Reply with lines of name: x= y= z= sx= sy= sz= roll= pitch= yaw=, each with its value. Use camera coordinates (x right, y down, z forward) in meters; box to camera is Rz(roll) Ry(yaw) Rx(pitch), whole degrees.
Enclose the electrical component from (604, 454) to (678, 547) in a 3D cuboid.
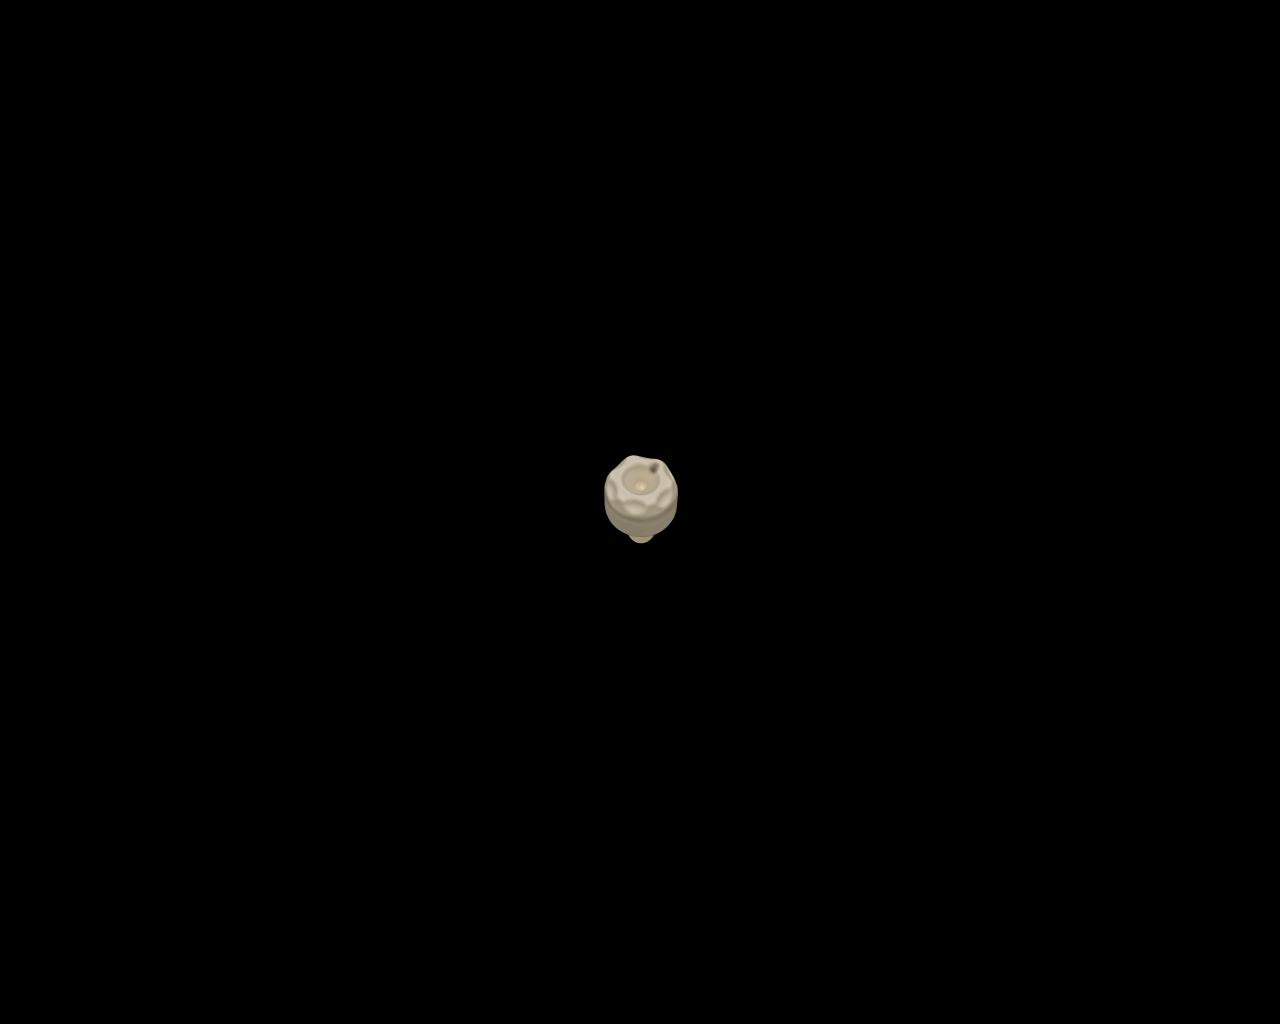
electrical component: x=0.001 y=-0.003 z=0.650 sx=0.043 sy=0.043 sz=0.062 roll=0 pitch=-34 yaw=0
